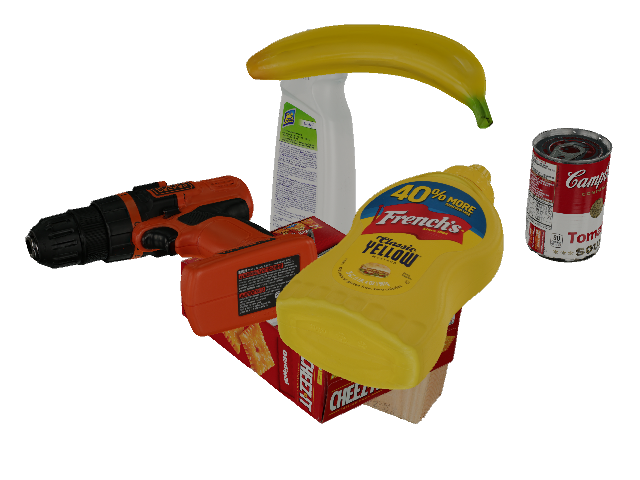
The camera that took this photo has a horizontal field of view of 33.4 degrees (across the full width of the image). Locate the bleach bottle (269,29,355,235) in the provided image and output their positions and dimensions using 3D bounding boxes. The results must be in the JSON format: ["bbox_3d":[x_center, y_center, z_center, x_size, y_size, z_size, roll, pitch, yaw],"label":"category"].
[{"bbox_3d":[-0.002,-0.096,1.140,0.103,0.251,0.067,17,21,37],"label":"bleach bottle"}]

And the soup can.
[{"bbox_3d":[0.220,-0.040,0.952,0.068,0.102,0.068,-1,30,1],"label":"soup can"}]

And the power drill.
[{"bbox_3d":[-0.103,0.006,0.783,0.184,0.057,0.188,-16,28,-28],"label":"power drill"}]

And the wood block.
[{"bbox_3d":[0.104,0.088,1.211,0.090,0.206,0.090,18,24,19],"label":"wood block"}]

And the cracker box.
[{"bbox_3d":[-0.004,0.066,0.987,0.163,0.072,0.214,-20,36,-35],"label":"cracker box"}]

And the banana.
[{"bbox_3d":[0.043,-0.136,0.813,0.198,0.069,0.037,13,-39,18],"label":"banana"}]

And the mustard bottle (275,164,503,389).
[{"bbox_3d":[0.060,0.008,0.666,0.096,0.058,0.191,17,42,27],"label":"mustard bottle"}]
